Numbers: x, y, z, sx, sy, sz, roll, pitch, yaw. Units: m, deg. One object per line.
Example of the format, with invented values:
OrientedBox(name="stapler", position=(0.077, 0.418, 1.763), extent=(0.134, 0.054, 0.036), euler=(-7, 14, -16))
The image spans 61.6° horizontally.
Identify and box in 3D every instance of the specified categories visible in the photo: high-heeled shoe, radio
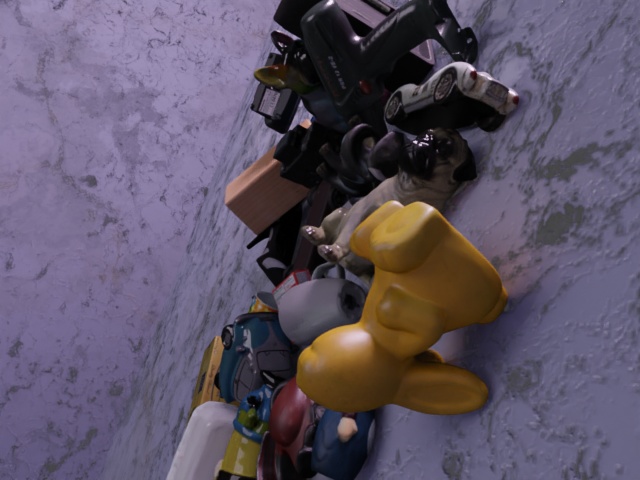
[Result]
OrientedBox(name="high-heeled shoe", position=(-0.051, 0.009, 0.994), extent=(0.145, 0.086, 0.249), euler=(-38, 37, -7))
OrientedBox(name="radio", position=(0.055, -0.313, 0.788), extent=(0.073, 0.229, 0.131), euler=(-49, 21, 40))

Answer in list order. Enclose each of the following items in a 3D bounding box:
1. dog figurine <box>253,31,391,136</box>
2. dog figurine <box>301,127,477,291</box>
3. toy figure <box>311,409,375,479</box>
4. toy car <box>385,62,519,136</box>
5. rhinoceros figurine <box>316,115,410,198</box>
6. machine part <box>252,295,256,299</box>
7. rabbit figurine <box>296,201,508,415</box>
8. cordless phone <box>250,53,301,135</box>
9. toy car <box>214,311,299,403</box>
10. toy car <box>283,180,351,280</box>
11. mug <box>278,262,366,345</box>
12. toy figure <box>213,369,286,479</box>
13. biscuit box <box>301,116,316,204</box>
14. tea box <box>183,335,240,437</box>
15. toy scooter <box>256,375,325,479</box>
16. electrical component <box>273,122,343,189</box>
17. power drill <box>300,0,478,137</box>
OrientedBox(name="dog figurine", position=(-0.004, -0.243, 0.880), extent=(0.108, 0.219, 0.192), euler=(-66, 19, -8))
OrientedBox(name="dog figurine", position=(0.085, -0.041, 0.623), extent=(0.190, 0.121, 0.172), euler=(-52, 23, 2))
OrientedBox(name="toy figure", position=(0.034, 0.166, 0.554), extent=(0.064, 0.057, 0.154), euler=(-18, 46, 58))
OrientedBox(name="toy car", position=(0.139, -0.152, 0.607), extent=(0.056, 0.073, 0.202), euler=(-69, 19, -5))
OrientedBox(name="rhinoceros figurine", position=(0.059, -0.102, 0.722), extent=(0.073, 0.112, 0.190), euler=(-42, 0, -13))
OrientedBox(name="machine part", position=(-0.140, 0.168, 1.054), extent=(0.138, 0.039, 0.084), euler=(-62, 14, 20))
OrientedBox(name="rabbit figurine", position=(0.060, 0.072, 0.440), extent=(0.173, 0.162, 0.122), euler=(-46, 19, -8))
OrientedBox(name="cordless phone", position=(-0.037, -0.265, 1.015), extent=(0.184, 0.089, 0.146), euler=(0, -68, -67))
OrientedBox(name="toy car", position=(-0.095, 0.194, 0.809), extent=(0.103, 0.109, 0.161), euler=(45, 121, 52))
OrientedBox(name="toy car", position=(-0.002, -0.003, 0.850), extent=(0.089, 0.053, 0.202), euler=(6, 78, 65))
OrientedBox(name="mug", position=(0.012, 0.078, 0.695), extent=(0.107, 0.080, 0.109), euler=(-21, 42, 49))
OrientedBox(name="toy figure", position=(-0.083, 0.271, 0.717), extent=(0.180, 0.082, 0.089), euler=(-67, 17, -7))
OrientedBox(name="biscuit box", position=(-0.028, -0.157, 1.087), extent=(0.202, 0.059, 0.063), euler=(-59, 20, 23))
OrientedBox(name="tea box", position=(-0.160, 0.259, 0.909), extent=(0.068, 0.098, 0.170), euler=(-51, 26, 41))
OrientedBox(name="toy scooter", position=(-0.024, 0.245, 0.595), extent=(0.135, 0.075, 0.183), euler=(-2, 70, 69))
OrientedBox(name="electrical component", position=(-0.006, -0.132, 0.886), extent=(0.115, 0.134, 0.058), euler=(-38, 33, 58))
OrientedBox(name="power drill", position=(0.096, -0.227, 0.704), extent=(0.207, 0.231, 0.086), euler=(-11, 37, 44))
